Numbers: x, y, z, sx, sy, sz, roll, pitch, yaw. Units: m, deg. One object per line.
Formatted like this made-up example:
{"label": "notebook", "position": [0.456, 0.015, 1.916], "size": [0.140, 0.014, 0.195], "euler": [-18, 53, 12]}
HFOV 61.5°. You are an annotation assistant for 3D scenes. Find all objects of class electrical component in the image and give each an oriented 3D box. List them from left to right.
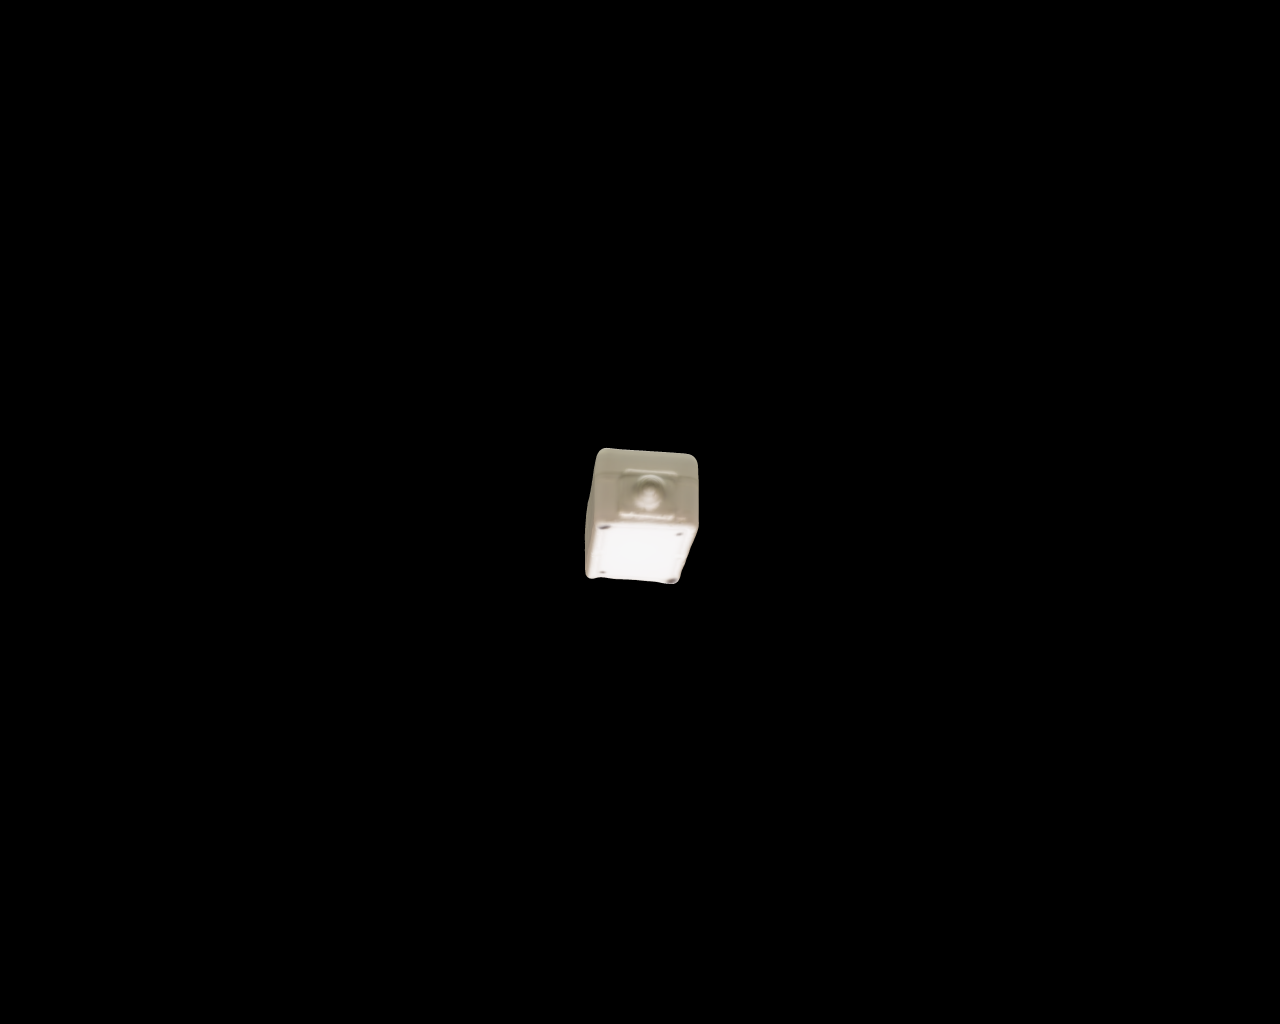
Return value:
{"label": "electrical component", "position": [0.001, -0.003, 0.650], "size": [0.062, 0.061, 0.096], "euler": [4, -29, -6]}
